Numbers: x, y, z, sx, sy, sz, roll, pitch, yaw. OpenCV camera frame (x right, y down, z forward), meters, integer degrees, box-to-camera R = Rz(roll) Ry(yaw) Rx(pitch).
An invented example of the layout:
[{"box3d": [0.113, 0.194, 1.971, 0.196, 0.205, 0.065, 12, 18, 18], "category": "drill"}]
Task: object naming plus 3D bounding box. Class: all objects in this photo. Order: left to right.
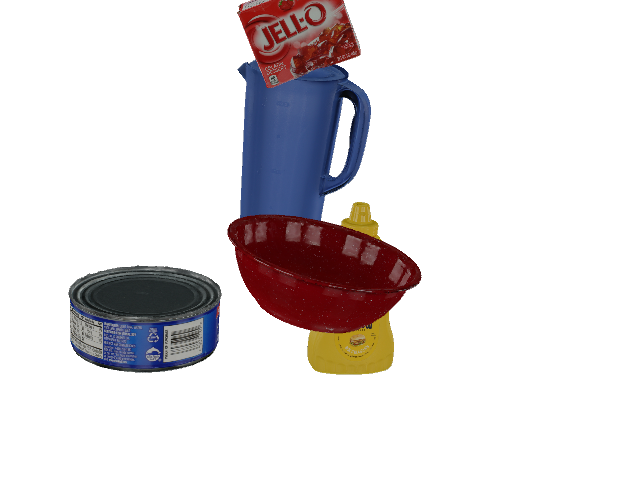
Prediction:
[{"box3d": [-0.100, 0.044, 0.610, 0.086, 0.034, 0.086, 3, 17, -1], "category": "tuna can"}, {"box3d": [-0.033, -0.114, 1.404, 0.144, 0.243, 0.149, -2, 24, -22], "category": "pitcher"}, {"box3d": [-0.018, -0.182, 0.923, 0.089, 0.073, 0.030, -18, 25, 8], "category": "gelatin box"}, {"box3d": [-0.002, 0.032, 0.869, 0.162, 0.055, 0.162, 12, 17, -4], "category": "bowl"}, {"box3d": [0.039, 0.052, 1.191, 0.096, 0.192, 0.058, 1, 15, -11], "category": "mustard bottle"}]
